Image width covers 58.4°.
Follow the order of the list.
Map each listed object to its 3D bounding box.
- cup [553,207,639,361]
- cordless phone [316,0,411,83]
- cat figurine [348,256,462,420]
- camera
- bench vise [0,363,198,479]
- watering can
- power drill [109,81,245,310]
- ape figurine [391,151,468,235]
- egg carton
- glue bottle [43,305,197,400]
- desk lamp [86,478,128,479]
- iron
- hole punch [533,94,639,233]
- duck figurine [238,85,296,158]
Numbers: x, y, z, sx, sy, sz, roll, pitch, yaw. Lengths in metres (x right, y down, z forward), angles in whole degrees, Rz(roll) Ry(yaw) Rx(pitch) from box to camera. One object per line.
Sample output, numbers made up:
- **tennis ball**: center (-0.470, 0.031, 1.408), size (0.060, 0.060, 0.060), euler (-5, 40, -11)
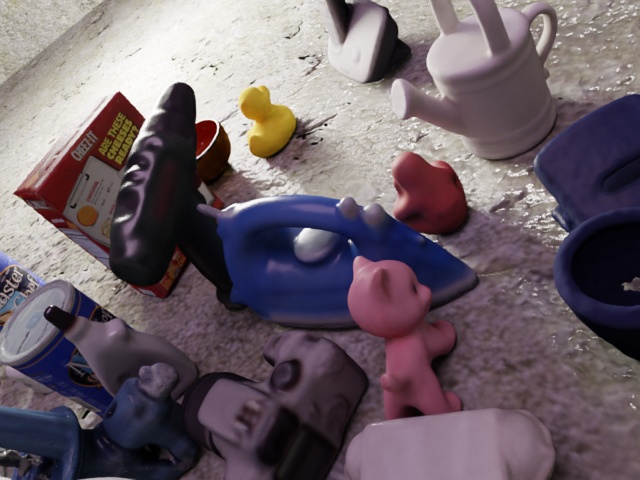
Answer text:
- **cup**: center (0.223, 0.030, 0.386), size (0.118, 0.095, 0.091), euler (-44, 39, -6)
- **cordless phone**: center (0.034, -0.317, 0.790), size (0.094, 0.186, 0.147), euler (-41, 39, -2)
- **cat figurine**: center (0.059, 0.072, 0.455), size (0.067, 0.118, 0.128), euler (-19, 44, 23)
- **camera**: center (-0.055, 0.141, 0.492), size (0.136, 0.101, 0.143), euler (9, 59, 42)
- **bench vise**: center (-0.234, 0.171, 0.509), size (0.121, 0.220, 0.208), euler (19, 66, 46)
- **watering can**: center (0.151, -0.174, 0.556), size (0.100, 0.195, 0.173), euler (23, 69, 47)
- **power drill**: center (-0.134, -0.030, 0.630), size (0.075, 0.209, 0.229), euler (-12, 47, 30)
- **ape figurine**: center (0.100, -0.052, 0.561), size (0.078, 0.092, 0.076), euler (-37, 39, 3)
- **egg carton**: center (0.084, 0.171, 0.380), size (0.150, 0.070, 0.107), euler (-17, 44, 25)
- **glue bottle**: center (-0.205, 0.114, 0.577), size (0.078, 0.174, 0.037), euler (-42, 39, -3)
- **desk lamp**: center (-0.057, 0.221, 0.329), size (0.202, 0.214, 0.118), euler (-8, 48, 32)
- **iron**: center (0.005, 0.002, 0.545), size (0.257, 0.142, 0.119), euler (-5, 51, 35)
- **hole punch**: center (0.240, -0.045, 0.447), size (0.108, 0.091, 0.101), euler (-34, 40, 7)
- **duck figurine**: center (-0.087, -0.179, 0.832), size (0.077, 0.086, 0.104), euler (-10, 48, 31)
